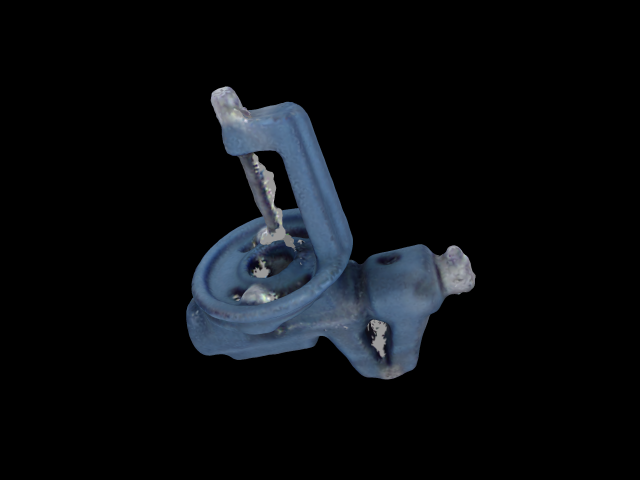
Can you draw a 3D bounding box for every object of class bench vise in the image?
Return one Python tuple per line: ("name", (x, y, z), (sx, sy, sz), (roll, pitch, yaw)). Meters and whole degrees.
("bench vise", (0.001, -0.005, 0.409), (0.207, 0.220, 0.121), (-9, 36, -12))
